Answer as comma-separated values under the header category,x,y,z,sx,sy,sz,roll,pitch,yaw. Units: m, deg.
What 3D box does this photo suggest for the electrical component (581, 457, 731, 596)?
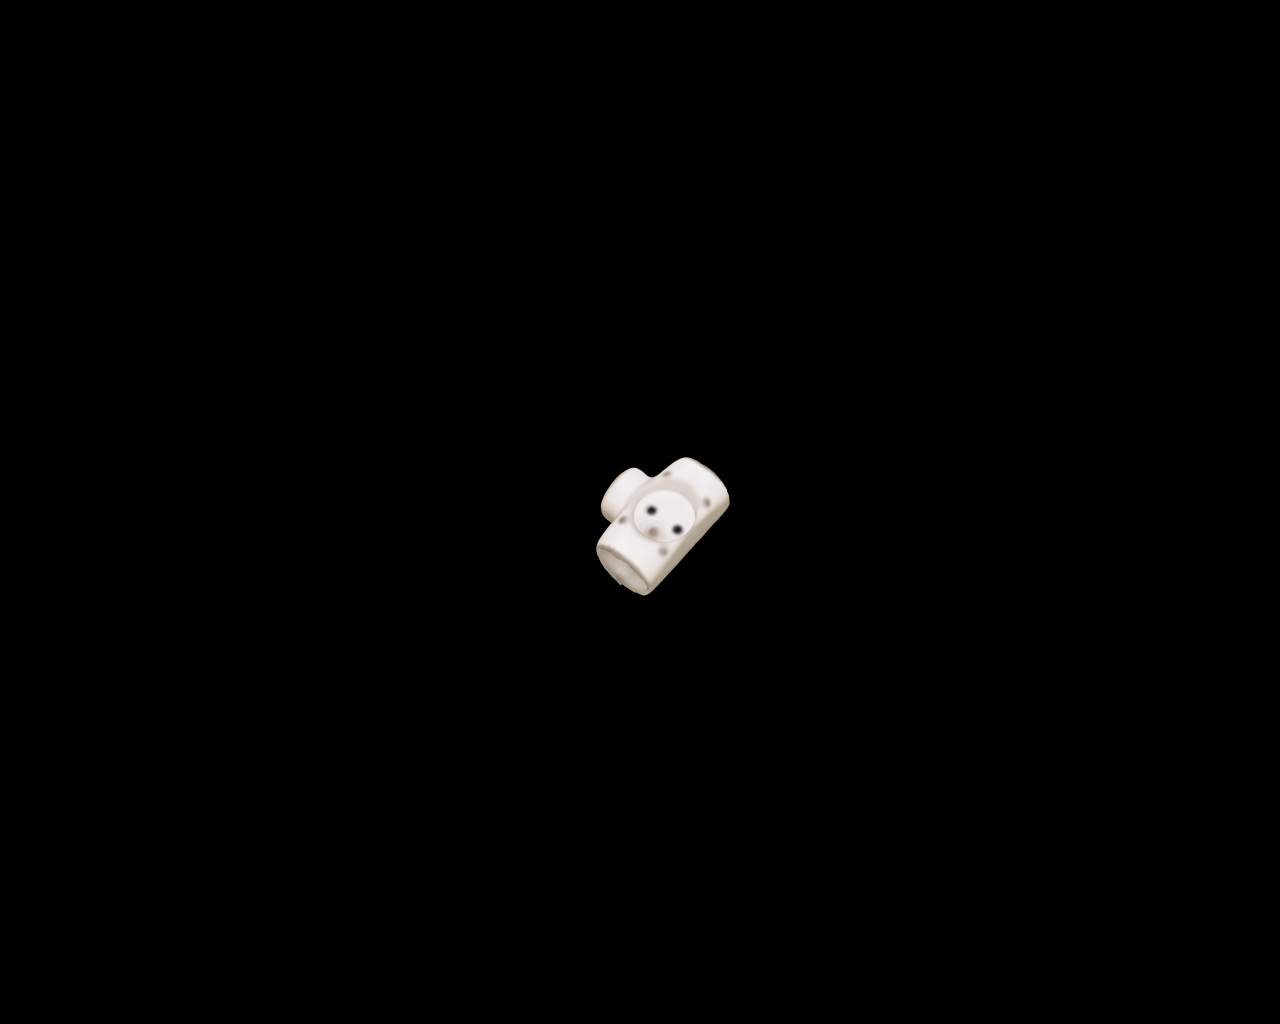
category,x,y,z,sx,sy,sz,roll,pitch,yaw
electrical component,0.001,-0.003,0.650,0.079,0.077,0.044,38,-19,16
